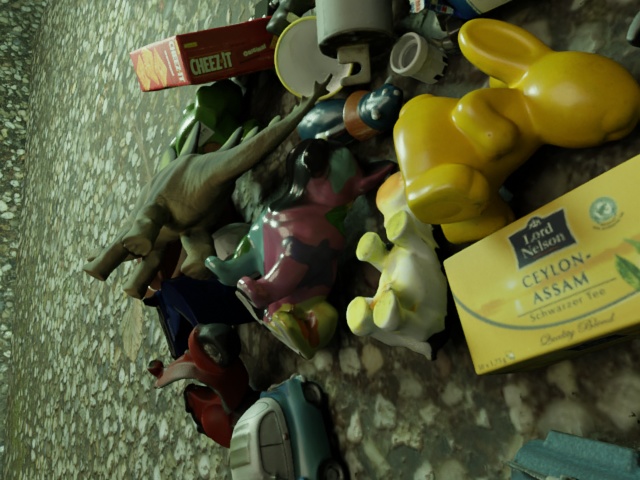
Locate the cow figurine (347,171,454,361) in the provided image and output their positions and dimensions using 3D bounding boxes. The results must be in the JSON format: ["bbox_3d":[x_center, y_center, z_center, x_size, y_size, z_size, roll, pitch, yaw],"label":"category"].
[{"bbox_3d":[0.087,0.019,0.490,0.068,0.098,0.167,-30,41,51],"label":"cow figurine"}]

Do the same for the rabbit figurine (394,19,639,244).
[{"bbox_3d":[0.154,-0.091,0.424,0.173,0.121,0.162,-22,55,32],"label":"rabbit figurine"}]

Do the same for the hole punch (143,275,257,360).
[{"bbox_3d":[-0.156,0.094,0.744,0.092,0.142,0.116,-46,63,39],"label":"hole punch"}]

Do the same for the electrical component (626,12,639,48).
[{"bbox_3d":[0.256,-0.122,0.309,0.119,0.075,0.047,31,106,48],"label":"electrical component"}]

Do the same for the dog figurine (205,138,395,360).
[{"bbox_3d":[-0.001,-0.002,0.595,0.219,0.191,0.109,-47,34,-13],"label":"dog figurine"}]

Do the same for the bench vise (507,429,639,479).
[{"bbox_3d":[0.179,0.205,0.278,0.224,0.129,0.240,-8,59,59],"label":"bench vise"}]

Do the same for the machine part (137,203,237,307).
[{"bbox_3d":[-0.220,0.001,0.878,0.201,0.087,0.202,-53,44,30],"label":"machine part"}]

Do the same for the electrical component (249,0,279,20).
[{"bbox_3d":[-0.084,-0.339,0.831,0.094,0.021,0.063,-8,76,51],"label":"electrical component"}]

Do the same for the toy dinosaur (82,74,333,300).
[{"bbox_3d":[-0.167,-0.052,0.669,0.472,0.105,0.198,-19,47,38],"label":"toy dinosaur"}]

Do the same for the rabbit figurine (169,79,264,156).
[{"bbox_3d":[-0.157,-0.174,0.836,0.159,0.121,0.170,-46,28,35],"label":"rabbit figurine"}]

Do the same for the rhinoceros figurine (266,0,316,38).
[{"bbox_3d":[-0.023,-0.357,0.696,0.190,0.112,0.073,-62,23,3],"label":"rhinoceros figurine"}]

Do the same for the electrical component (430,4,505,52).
[{"bbox_3d":[0.134,-0.232,0.515,0.078,0.045,0.102,-20,66,17],"label":"electrical component"}]

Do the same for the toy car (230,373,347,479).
[{"bbox_3d":[-0.045,0.232,0.590,0.109,0.103,0.161,-34,58,42],"label":"toy car"}]

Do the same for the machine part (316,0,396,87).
[{"bbox_3d":[0.032,-0.275,0.539,0.079,0.079,0.243,-9,83,51],"label":"machine part"}]

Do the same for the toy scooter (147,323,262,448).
[{"bbox_3d":[-0.142,0.187,0.671,0.135,0.075,0.183,-11,111,20],"label":"toy scooter"}]

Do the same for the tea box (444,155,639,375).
[{"bbox_3d":[0.180,0.026,0.375,0.169,0.068,0.098,-38,55,42],"label":"tea box"}]

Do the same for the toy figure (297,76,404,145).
[{"bbox_3d":[0.038,-0.139,0.603,0.155,0.058,0.064,0,85,49],"label":"toy figure"}]
